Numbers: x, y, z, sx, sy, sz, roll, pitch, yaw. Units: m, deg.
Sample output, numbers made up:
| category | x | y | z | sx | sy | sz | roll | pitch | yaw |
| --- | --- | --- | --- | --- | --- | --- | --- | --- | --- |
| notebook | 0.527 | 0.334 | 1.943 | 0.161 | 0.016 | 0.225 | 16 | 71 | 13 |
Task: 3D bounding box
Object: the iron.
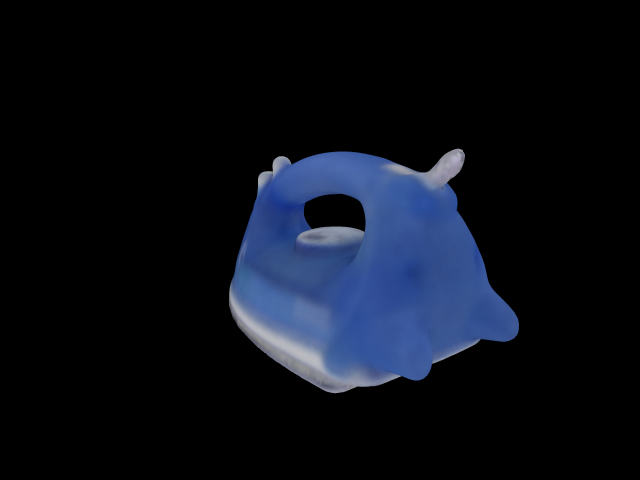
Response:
| category | x | y | z | sx | sy | sz | roll | pitch | yaw |
| --- | --- | --- | --- | --- | --- | --- | --- | --- | --- |
| iron | 0.004 | 0.001 | 0.400 | 0.119 | 0.141 | 0.257 | -11 | 17 | -38 |
